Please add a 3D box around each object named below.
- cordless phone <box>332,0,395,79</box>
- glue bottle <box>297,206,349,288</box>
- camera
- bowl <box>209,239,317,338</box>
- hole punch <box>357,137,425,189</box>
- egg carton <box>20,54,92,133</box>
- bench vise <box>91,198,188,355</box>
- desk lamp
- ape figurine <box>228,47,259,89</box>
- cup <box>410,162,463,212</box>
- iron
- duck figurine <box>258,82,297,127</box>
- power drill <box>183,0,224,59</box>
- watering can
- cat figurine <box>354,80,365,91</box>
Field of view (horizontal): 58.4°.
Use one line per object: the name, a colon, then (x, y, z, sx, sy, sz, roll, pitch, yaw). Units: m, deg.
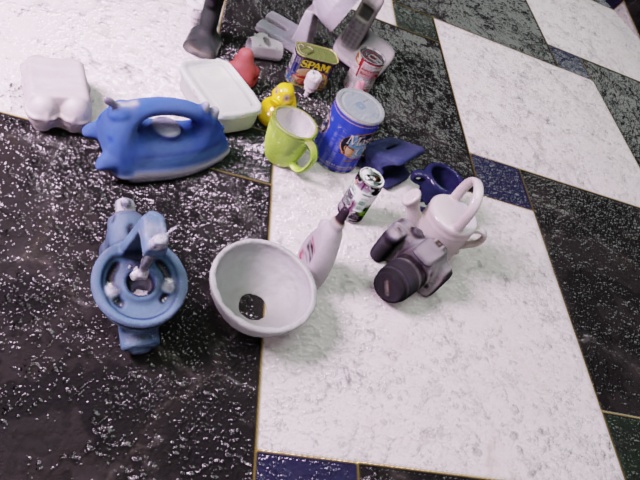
cordless phone: (0.127, -0.501, 1.402, 0.147, 0.185, 0.094, 36, 45, 4)
glue bottle: (0.008, 0.003, 0.922, 0.037, 0.173, 0.078, 4, 51, -25)
camera: (0.151, 0.040, 1.017, 0.143, 0.100, 0.137, 47, 47, 15)
bowl: (-0.093, 0.085, 0.869, 0.168, 0.074, 0.167, 15, 48, -16)
hole punch: (0.149, -0.177, 1.206, 0.101, 0.091, 0.109, 46, 47, 14)
egg carton: (-0.444, -0.249, 0.968, 0.107, 0.069, 0.150, -4, 55, -30)
bench vise: (-0.247, 0.017, 0.742, 0.122, 0.219, 0.207, -21, 65, -38)
desk lamp: (-0.021, -0.546, 1.341, 0.203, 0.213, 0.118, 29, 45, -2)
ape figurine: (-0.161, -0.361, 1.198, 0.078, 0.092, 0.076, 13, 48, -18)
cup: (0.226, -0.100, 1.179, 0.118, 0.095, 0.091, 11, 49, -19)
iron: (-0.254, -0.189, 0.968, 0.259, 0.141, 0.118, -12, 59, -35)
duck figurine: (-0.078, -0.287, 1.183, 0.077, 0.086, 0.105, 35, 45, 4)
power drill: (-0.223, -0.490, 1.191, 0.076, 0.208, 0.229, 18, 47, -13)
watering can: (0.233, -0.038, 1.061, 0.173, 0.194, 0.101, 4, 51, -25)
cat figurine: (0.074, -0.302, 1.253, 0.067, 0.117, 0.128, 27, 45, -5)
